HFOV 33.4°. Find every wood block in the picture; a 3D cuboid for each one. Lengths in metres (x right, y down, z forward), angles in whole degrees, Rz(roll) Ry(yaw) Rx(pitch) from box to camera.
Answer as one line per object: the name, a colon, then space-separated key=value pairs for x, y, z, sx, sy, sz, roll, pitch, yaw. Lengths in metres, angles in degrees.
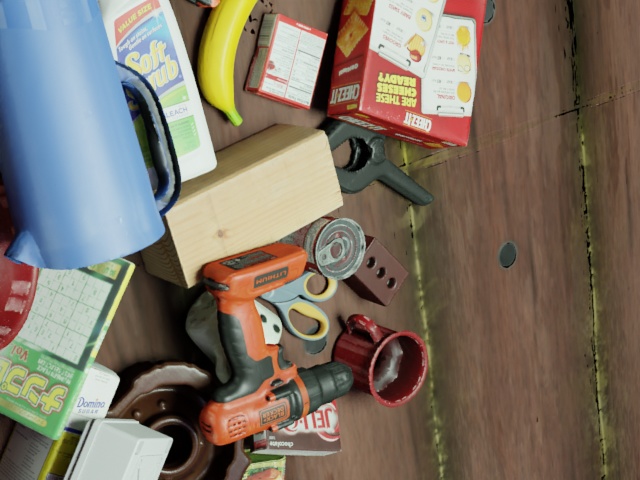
wood block: x=-0.088 y=-0.041 z=1.121 sx=0.205 sy=0.090 sz=0.091 roll=-29 pitch=117 yaw=-30

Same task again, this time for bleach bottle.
bleach bottle: x=-0.181 y=-0.176 z=1.036 sx=0.102 sy=0.068 sz=0.251 roll=-22 pitch=108 yaw=-18

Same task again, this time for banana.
banana: x=-0.089 y=-0.223 z=1.117 sx=0.069 sy=0.037 sz=0.198 roll=14 pitch=93 yaw=-56

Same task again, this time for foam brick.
foam brick: x=0.058 y=0.035 z=1.273 sx=0.078 sy=0.051 sz=0.053 roll=44 pitch=73 yaw=-35

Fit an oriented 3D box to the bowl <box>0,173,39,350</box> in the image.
bowl: x=-0.313 y=0.019 z=0.953 sx=0.162 sy=0.055 sz=0.162 roll=3 pitch=90 yaw=-76

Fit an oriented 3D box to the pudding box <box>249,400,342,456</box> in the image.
pudding box: x=-0.031 y=0.201 z=1.227 sx=0.113 sy=0.039 sz=0.090 roll=9 pitch=64 yaw=-37

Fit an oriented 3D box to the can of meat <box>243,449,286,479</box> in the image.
can of meat: x=-0.088 y=0.287 z=1.213 sx=0.101 sy=0.058 sz=0.084 roll=0 pitch=97 yaw=-38

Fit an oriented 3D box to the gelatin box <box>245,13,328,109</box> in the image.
gelatin box: x=-0.037 y=-0.194 z=1.165 sx=0.073 sy=0.030 sz=0.089 roll=14 pitch=91 yaw=-40

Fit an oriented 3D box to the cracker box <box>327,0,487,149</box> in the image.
cracker box: x=0.101 y=-0.226 z=1.215 sx=0.163 sy=0.072 sz=0.213 roll=13 pitch=82 yaw=-35

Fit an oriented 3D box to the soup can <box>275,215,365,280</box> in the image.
soup can: x=-0.008 y=0.001 z=1.182 sx=0.068 sy=0.102 sz=0.068 roll=-9 pitch=105 yaw=-36

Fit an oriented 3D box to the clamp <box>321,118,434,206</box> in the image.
clamp: x=0.061 y=-0.117 z=1.252 sx=0.209 sy=0.036 sz=0.164 roll=-6 pitch=101 yaw=-40

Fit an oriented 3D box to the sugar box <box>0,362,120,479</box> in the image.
sugar box: x=-0.262 y=0.197 z=1.036 sx=0.048 sy=0.093 sz=0.176 roll=29 pitch=82 yaw=-40

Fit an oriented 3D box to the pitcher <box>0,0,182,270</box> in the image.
pitcher: x=-0.218 y=-0.105 z=0.942 sx=0.145 sy=0.149 sz=0.243 roll=-9 pitch=106 yaw=5

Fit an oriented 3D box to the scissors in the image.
scissors: x=-0.048 y=0.045 z=1.216 sx=0.201 sy=0.016 sz=0.096 roll=42 pitch=72 yaw=-37

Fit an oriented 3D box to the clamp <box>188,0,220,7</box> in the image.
clamp: x=-0.139 y=-0.315 z=1.055 sx=0.120 sy=0.039 sz=0.171 roll=-45 pitch=128 yaw=-14

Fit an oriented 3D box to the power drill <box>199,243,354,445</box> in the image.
power drill: x=-0.045 y=0.102 z=1.091 sx=0.184 sy=0.057 sz=0.188 roll=-17 pitch=109 yaw=-36

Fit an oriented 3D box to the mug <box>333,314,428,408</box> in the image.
mug: x=0.065 y=0.136 z=1.281 sx=0.093 sy=0.082 sz=0.117 roll=-42 pitch=122 yaw=-23
